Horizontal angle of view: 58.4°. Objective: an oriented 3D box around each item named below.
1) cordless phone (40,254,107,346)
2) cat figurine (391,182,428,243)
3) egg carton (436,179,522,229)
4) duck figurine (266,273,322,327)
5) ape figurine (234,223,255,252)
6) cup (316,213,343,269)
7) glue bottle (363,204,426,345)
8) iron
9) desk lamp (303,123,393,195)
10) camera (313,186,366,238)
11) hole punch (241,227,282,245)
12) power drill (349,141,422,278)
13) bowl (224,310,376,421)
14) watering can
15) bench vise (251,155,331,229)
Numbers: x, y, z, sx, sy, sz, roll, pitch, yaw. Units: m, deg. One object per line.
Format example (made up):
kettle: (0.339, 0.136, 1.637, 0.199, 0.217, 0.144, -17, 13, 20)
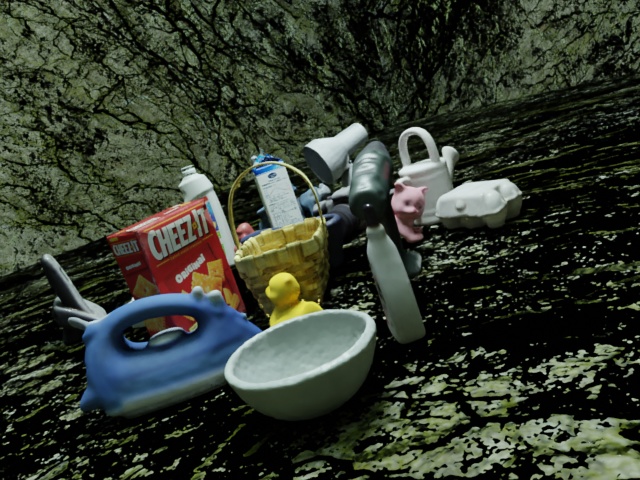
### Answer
cordless phone: (-0.513, 0.106, 1.176, 0.094, 0.185, 0.147, -24, 15, -21)
cat figurine: (0.150, -0.053, 1.091, 0.127, 0.118, 0.067, -15, 14, 12)
egg carton: (0.290, -0.064, 1.055, 0.107, 0.069, 0.149, -28, 16, -35)
duck figurine: (-0.043, 0.090, 0.837, 0.078, 0.086, 0.104, -28, 16, -34)
ape figurine: (-0.166, 0.005, 1.327, 0.076, 0.092, 0.077, -24, 15, -23)
cup: (0.010, 0.004, 1.095, 0.091, 0.095, 0.118, -14, 14, 18)
glue bottle: (0.082, 0.037, 0.698, 0.037, 0.173, 0.078, -20, 14, -6)
iron: (-0.196, 0.130, 0.759, 0.258, 0.141, 0.118, -19, 14, -3)
desk lamp: (0.077, -0.194, 1.543, 0.204, 0.214, 0.117, -24, 15, -22)
camera: (0.041, -0.057, 1.284, 0.142, 0.101, 0.137, -11, 15, 27)
hole punch: (-0.104, 0.011, 1.223, 0.108, 0.091, 0.101, -15, 14, 13)
power drill: (0.101, -0.046, 0.927, 0.075, 0.208, 0.230, -14, 14, 15)
bowl: (-0.012, 0.142, 0.613, 0.167, 0.075, 0.167, -17, 13, 5)
watering can: (0.218, -0.139, 1.179, 0.100, 0.194, 0.173, -8, 17, 36)
bench vise: (-0.081, -0.127, 1.466, 0.207, 0.220, 0.121, -17, 14, 4)
